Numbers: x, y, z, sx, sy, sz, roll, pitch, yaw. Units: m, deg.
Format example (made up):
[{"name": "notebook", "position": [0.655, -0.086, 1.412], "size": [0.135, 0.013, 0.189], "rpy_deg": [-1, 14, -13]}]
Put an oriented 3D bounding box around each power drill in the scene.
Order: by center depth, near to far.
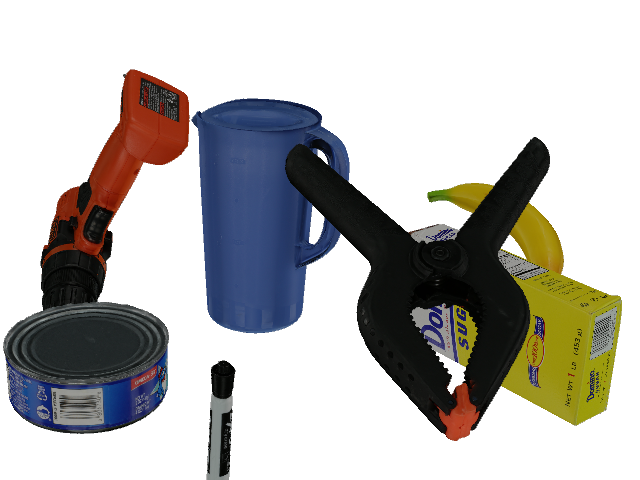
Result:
[{"name": "power drill", "position": [-0.173, -0.032, 0.868], "size": [0.057, 0.188, 0.184], "rpy_deg": [24, 29, -24]}]

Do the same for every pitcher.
[{"name": "pitcher", "position": [-0.060, -0.025, 1.158], "size": [0.144, 0.243, 0.149], "rpy_deg": [-5, 22, -17]}]

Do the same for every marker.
[{"name": "marker", "position": [-0.080, 0.148, 0.850], "size": [0.020, 0.121, 0.020], "rpy_deg": [4, 29, -3]}]

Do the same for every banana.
[{"name": "banana", "position": [0.191, -0.013, 1.073], "size": [0.069, 0.037, 0.198], "rpy_deg": [-34, 39, -13]}]

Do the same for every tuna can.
[{"name": "tuna can", "position": [-0.124, 0.067, 0.570], "size": [0.086, 0.034, 0.086], "rpy_deg": [2, 24, -1]}]

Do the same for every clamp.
[{"name": "clamp", "position": [0.056, 0.015, 0.610], "size": [0.164, 0.210, 0.036], "rpy_deg": [3, -40, 2]}]

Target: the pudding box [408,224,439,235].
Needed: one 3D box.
[{"name": "pudding box", "position": [0.154, 0.018, 1.595], "size": [0.113, 0.039, 0.090], "rpy_deg": [-17, 26, -20]}]

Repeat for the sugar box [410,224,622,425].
[{"name": "sugar box", "position": [0.139, 0.059, 0.809], "size": [0.048, 0.093, 0.176], "rpy_deg": [-17, 29, -40]}]
